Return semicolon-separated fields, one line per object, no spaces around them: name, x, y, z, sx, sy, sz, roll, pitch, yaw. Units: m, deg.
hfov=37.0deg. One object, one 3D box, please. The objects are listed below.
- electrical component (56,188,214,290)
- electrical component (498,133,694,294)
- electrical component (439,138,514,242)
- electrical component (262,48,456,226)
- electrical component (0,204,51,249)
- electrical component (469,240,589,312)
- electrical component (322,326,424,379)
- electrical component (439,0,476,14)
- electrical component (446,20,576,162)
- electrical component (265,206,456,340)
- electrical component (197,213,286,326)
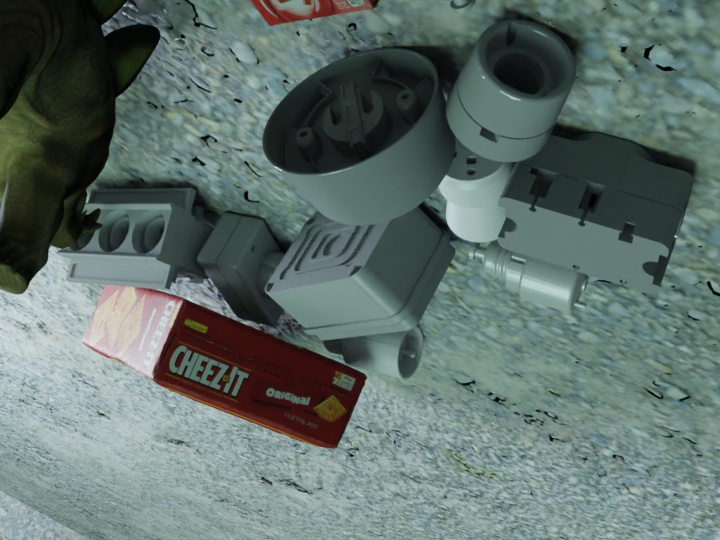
electrical component;-0.174;-0.022;0.852;0.121;0.078;0.063;3;164;39
electrical component;0.126;-0.034;0.575;0.089;0.055;0.050;18;152;17
electrical component;0.067;-0.049;0.614;0.045;0.045;0.055;14;150;24
electrical component;0.001;-0.074;0.572;0.099;0.099;0.064;11;155;29
electrical component;-0.278;-0.052;0.886;0.080;0.080;0.051;30;158;-7
electrical component;0.107;-0.001;0.668;0.078;0.040;0.040;18;152;19
electrical component;0.005;0.058;0.863;0.081;0.043;0.043;11;149;29
electrical component;0.033;-0.147;0.476;0.040;0.040;0.078;7;148;34
electrical component;0.075;-0.089;0.528;0.055;0.055;0.047;26;150;3
electrical component;0.000;0.000;0.727;0.057;0.078;0.113;44;149;-25
electrical component;-0.070;0.004;0.830;0.076;0.047;0.083;11;149;28
